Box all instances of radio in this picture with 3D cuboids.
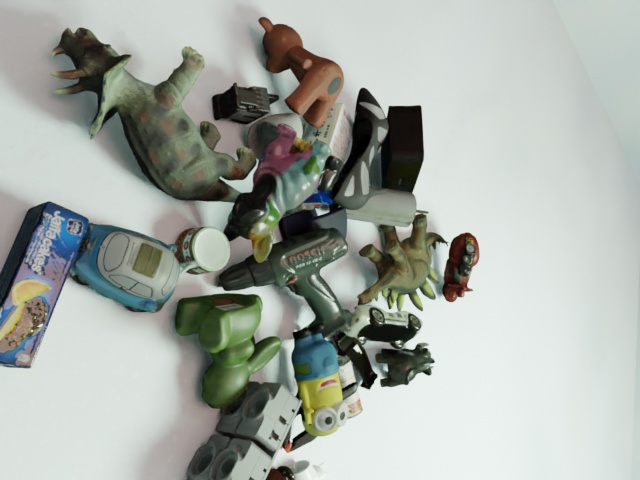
[{"bbox_3d":[0.174,-0.186,1.166,0.229,0.073,0.131,87,4,-73],"label":"radio"}]

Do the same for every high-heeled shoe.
[{"bbox_3d":[0.061,-0.180,1.042,0.145,0.086,0.248,-6,81,-37],"label":"high-heeled shoe"}]

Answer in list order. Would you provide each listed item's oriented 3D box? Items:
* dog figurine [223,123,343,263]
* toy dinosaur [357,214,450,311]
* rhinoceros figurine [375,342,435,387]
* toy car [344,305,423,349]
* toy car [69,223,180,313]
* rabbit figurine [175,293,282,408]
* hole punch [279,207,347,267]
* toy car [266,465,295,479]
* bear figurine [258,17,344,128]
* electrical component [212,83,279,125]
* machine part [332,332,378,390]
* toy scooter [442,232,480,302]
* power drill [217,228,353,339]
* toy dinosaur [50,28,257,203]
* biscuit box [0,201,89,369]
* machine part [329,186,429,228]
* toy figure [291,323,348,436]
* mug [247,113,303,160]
[{"bbox_3d":[-0.067,-0.072,0.893,0.219,0.109,0.191,-58,165,2],"label":"dog figurine"},{"bbox_3d":[0.205,0.047,1.225,0.471,0.105,0.198,-36,115,-49],"label":"toy dinosaur"},{"bbox_3d":[0.187,0.260,1.146,0.190,0.112,0.073,4,73,-65],"label":"rhinoceros figurine"},{"bbox_3d":[0.130,0.174,1.085,0.201,0.073,0.056,14,33,-40],"label":"toy car"},{"bbox_3d":[-0.256,0.033,0.747,0.161,0.103,0.109,35,57,-38],"label":"toy car"},{"bbox_3d":[-0.147,0.172,0.846,0.159,0.121,0.170,-10,107,-53],"label":"rabbit figurine"},{"bbox_3d":[-0.002,-0.003,1.029,0.142,0.092,0.115,-26,104,-49],"label":"hole punch"},{"bbox_3d":[-0.059,0.477,0.891,0.089,0.053,0.202,-27,97,-56],"label":"toy car"},{"bbox_3d":[-0.053,-0.325,1.023,0.132,0.196,0.120,-55,160,8],"label":"bear figurine"},{"bbox_3d":[-0.125,-0.240,0.961,0.119,0.075,0.047,-2,82,-49],"label":"electrical component"},{"bbox_3d":[0.075,0.236,1.093,0.084,0.039,0.138,-38,108,-49],"label":"machine part"},{"bbox_3d":[0.346,0.075,1.313,0.135,0.075,0.183,-62,165,-77],"label":"toy scooter"},{"bbox_3d":[-0.041,0.093,0.950,0.232,0.086,0.207,-29,109,-13],"label":"power drill"},{"bbox_3d":[-0.222,-0.142,0.815,0.192,0.131,0.404,-47,126,-23],"label":"toy dinosaur"},{"bbox_3d":[-0.358,0.053,0.665,0.059,0.063,0.202,31,61,-40],"label":"biscuit box"},{"bbox_3d":[0.108,-0.073,1.112,0.243,0.079,0.079,7,75,-14],"label":"machine part"},{"bbox_3d":[-0.004,0.235,0.902,0.082,0.089,0.180,-12,81,-9],"label":"toy figure"},{"bbox_3d":[-0.071,-0.187,1.003,0.107,0.081,0.109,-52,130,-50],"label":"mug"}]
